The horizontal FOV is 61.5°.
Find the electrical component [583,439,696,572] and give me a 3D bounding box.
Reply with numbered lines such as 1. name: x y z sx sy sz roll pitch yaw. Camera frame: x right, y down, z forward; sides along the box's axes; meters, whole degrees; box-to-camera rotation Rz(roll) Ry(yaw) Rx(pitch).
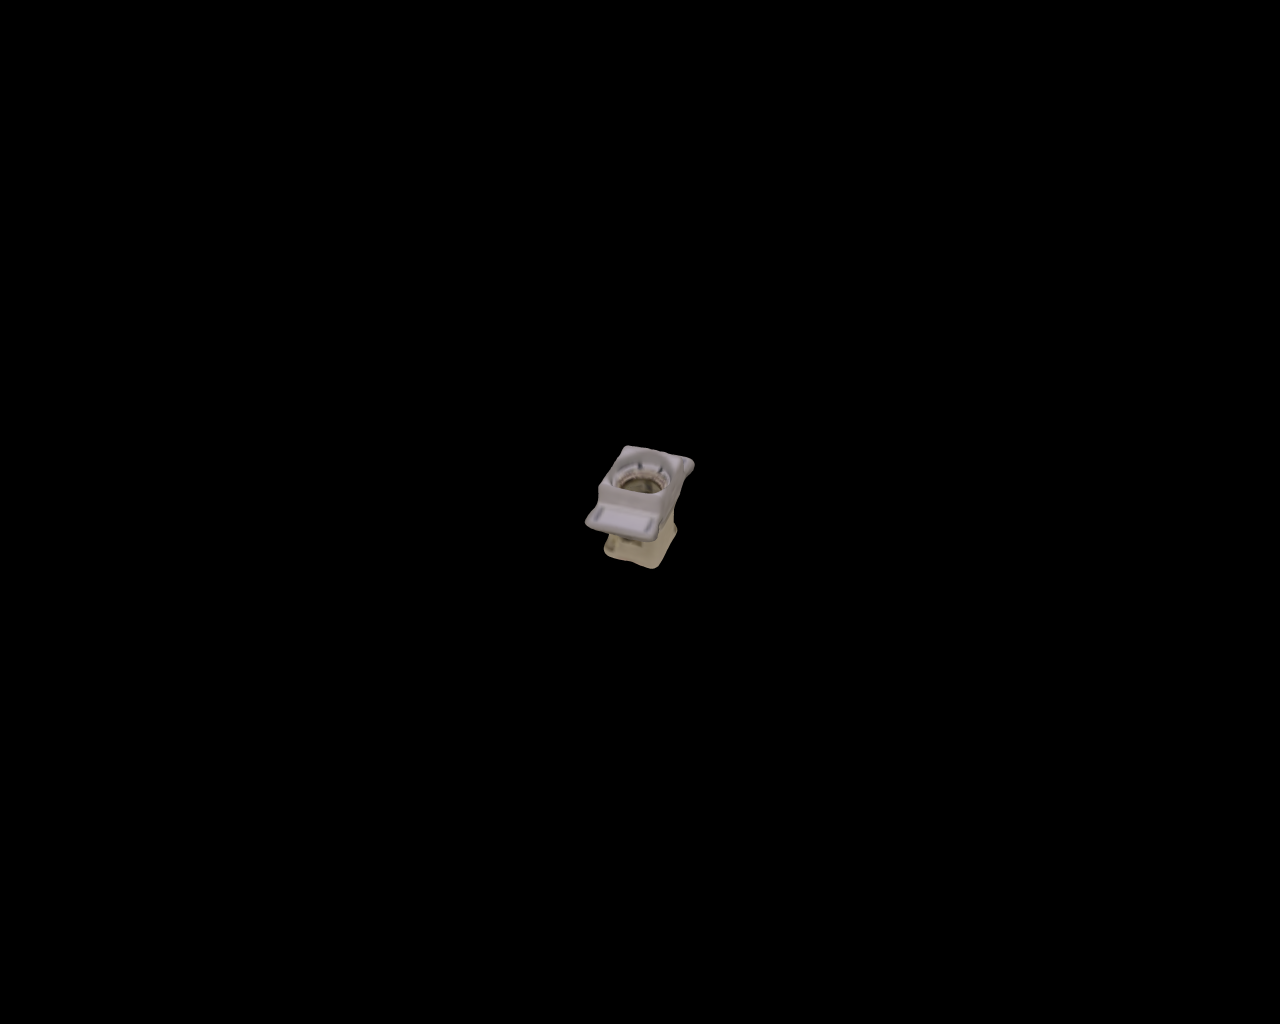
1. electrical component: 0.001 -0.003 0.650 0.042 0.063 0.081 14 42 16
